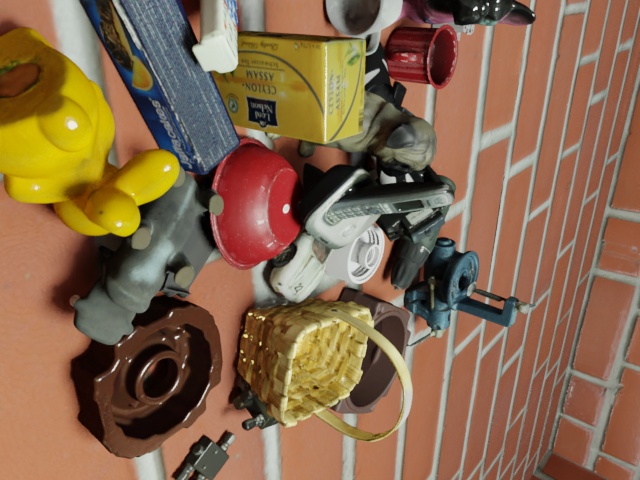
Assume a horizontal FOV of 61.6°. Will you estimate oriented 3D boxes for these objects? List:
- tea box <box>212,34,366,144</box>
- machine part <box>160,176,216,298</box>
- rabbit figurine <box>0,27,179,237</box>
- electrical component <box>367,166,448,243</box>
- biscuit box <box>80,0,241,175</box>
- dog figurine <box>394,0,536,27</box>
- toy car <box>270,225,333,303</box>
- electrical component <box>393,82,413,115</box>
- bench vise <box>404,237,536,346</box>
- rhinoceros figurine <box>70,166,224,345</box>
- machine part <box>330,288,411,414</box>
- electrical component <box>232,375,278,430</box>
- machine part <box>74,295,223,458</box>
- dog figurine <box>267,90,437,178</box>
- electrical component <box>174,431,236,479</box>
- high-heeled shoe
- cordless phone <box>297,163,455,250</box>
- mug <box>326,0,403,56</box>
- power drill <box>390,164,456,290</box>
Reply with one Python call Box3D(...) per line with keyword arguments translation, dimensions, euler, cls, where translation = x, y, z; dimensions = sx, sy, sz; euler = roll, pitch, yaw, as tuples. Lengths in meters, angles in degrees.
Box3D(translation=(-0.039, -0.165, 0.564), dimensions=(0.068, 0.170, 0.098), euler=(-26, 124, -45), cls="tea box")
Box3D(translation=(-0.142, 0.003, 0.621), dimensions=(0.139, 0.039, 0.084), euler=(-63, 148, -12), cls="machine part")
Box3D(translation=(-0.199, -0.065, 0.445), dimensions=(0.173, 0.163, 0.122), euler=(87, 27, -55), cls="rabbit figurine")
Box3D(translation=(0.130, -0.064, 0.824), dimensions=(0.115, 0.134, 0.058), euler=(-33, 155, 4), cls="electrical component")
Box3D(translation=(-0.149, -0.159, 0.518), dimensions=(0.063, 0.059, 0.202), euler=(-48, 138, -29), cls="biscuit box")
Box3D(translation=(0.204, -0.359, 0.747), dimensions=(0.191, 0.219, 0.108), euler=(-43, 139, -31), cls="dog figurine")
Box3D(translation=(-0.002, -0.002, 0.781), dimensions=(0.202, 0.056, 0.073), euler=(-54, 140, -20), cls="toy car")
Box3D(translation=(0.128, -0.191, 0.869), dimensions=(0.074, 0.048, 0.119), euler=(21, 90, -54), cls="electrical component")
Box3D(translation=(0.279, 0.115, 1.038), dimensions=(0.129, 0.241, 0.223), euler=(-12, 113, -48), cls="bench vise")
Box3D(translation=(-0.174, 0.010, 0.528), dimensions=(0.073, 0.112, 0.190), euler=(39, 65, -37), cls="rhinoceros figurine")
Box3D(translation=(0.070, 0.196, 0.941), dimensions=(0.201, 0.087, 0.201), euler=(27, 85, -52), cls="machine part")
Box3D(translation=(-0.081, 0.227, 0.780), dimensions=(0.102, 0.078, 0.045), euler=(4, 127, -47), cls="electrical component")
Box3D(translation=(-0.190, 0.150, 0.611), dimensions=(0.179, 0.056, 0.179), euler=(-25, 124, -45), cls="machine part")
Box3D(translation=(0.038, -0.157, 0.649), dimensions=(0.172, 0.191, 0.121), euler=(21, 89, -52), cls="dog figurine")
Box3D(translation=(-0.158, 0.303, 0.750), dimensions=(0.094, 0.021, 0.063), euler=(-49, 138, -26), cls="electrical component")
Box3D(translation=(0.110, -0.165, 0.761), dimensions=(0.086, 0.145, 0.248), euler=(-9, 104, -49), cls="high-heeled shoe")
Box3D(translation=(0.077, -0.044, 0.668), dimensions=(0.146, 0.184, 0.088), euler=(37, 53, -65), cls="cordless phone")
Box3D(translation=(0.070, -0.305, 0.716), dimensions=(0.107, 0.081, 0.109), euler=(-36, 128, -49), cls="mug")
Box3D(translation=(0.166, -0.045, 0.958), dimensions=(0.232, 0.086, 0.207), euler=(-58, 138, -18), cls="power drill")
